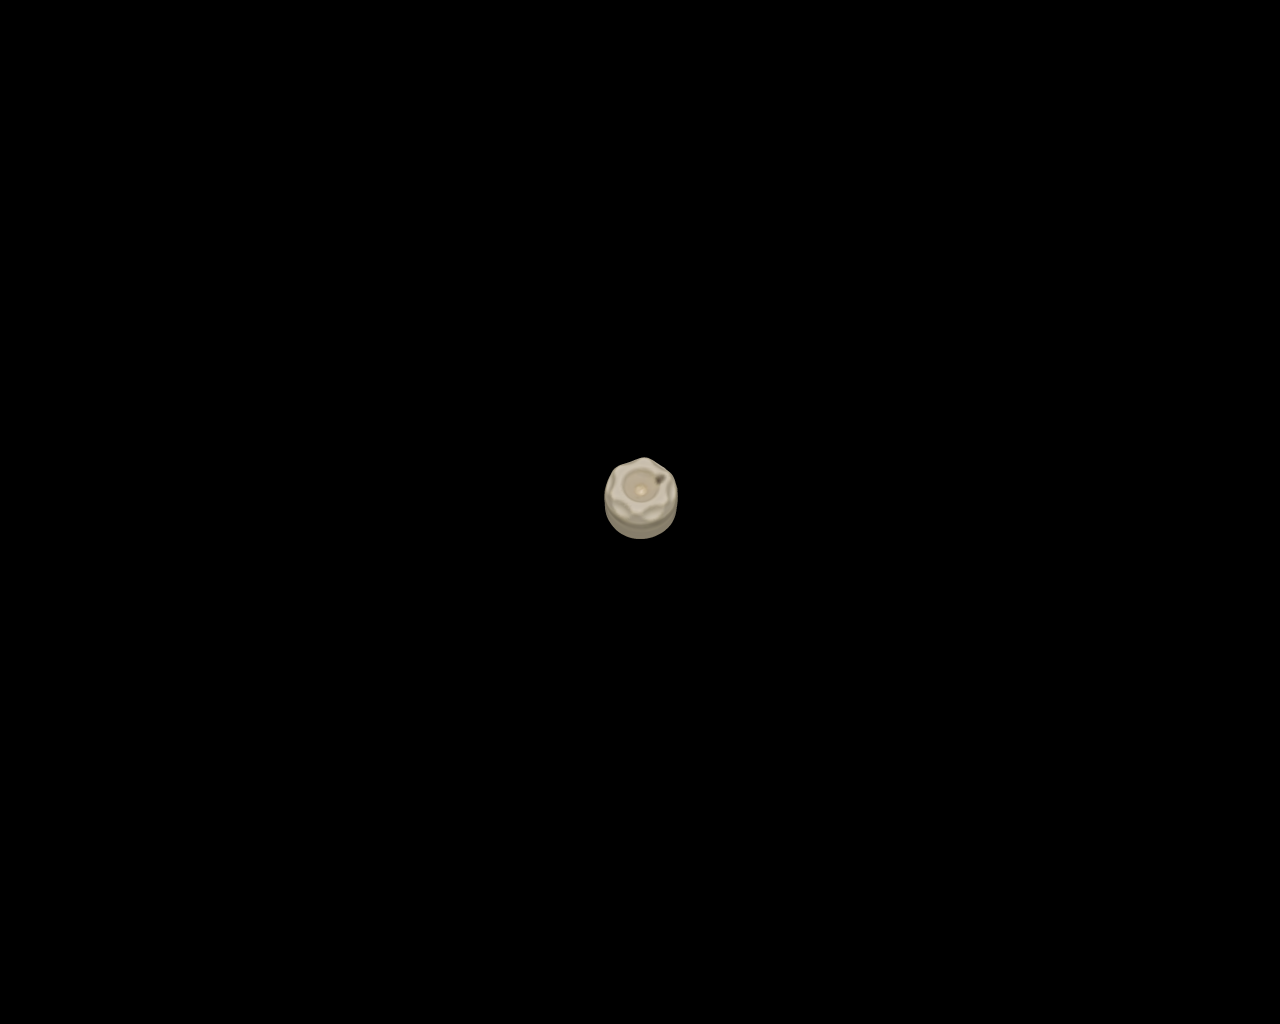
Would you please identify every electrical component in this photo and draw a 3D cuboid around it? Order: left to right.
[{"bbox_3d":[0.001,-0.003,0.650,0.043,0.043,0.062,0,-26,0],"label":"electrical component"}]
